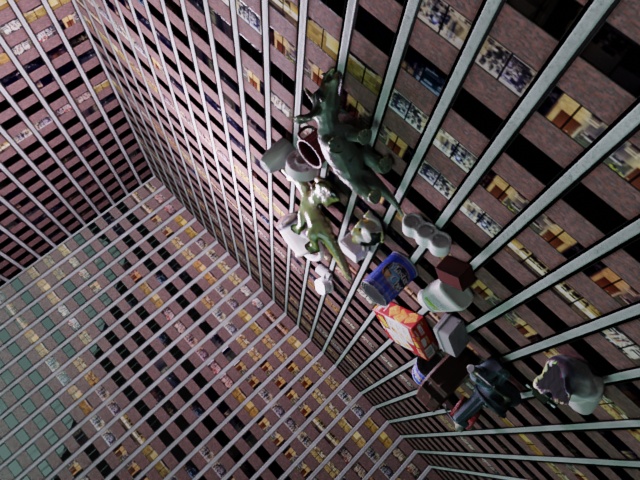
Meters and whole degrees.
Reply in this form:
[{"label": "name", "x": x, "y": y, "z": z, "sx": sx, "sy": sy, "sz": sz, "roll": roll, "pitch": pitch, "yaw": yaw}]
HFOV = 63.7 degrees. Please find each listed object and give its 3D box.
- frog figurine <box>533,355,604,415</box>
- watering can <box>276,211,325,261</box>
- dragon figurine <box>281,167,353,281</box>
[{"label": "frog figurine", "x": 0.593, "y": 0.333, "z": 1.183, "sx": 0.159, "sy": 0.124, "sz": 0.136, "roll": 16, "pitch": 160, "yaw": -19}, {"label": "watering can", "x": -0.090, "y": -0.005, "z": 2.042, "sx": 0.223, "sy": 0.105, "sz": 0.346, "roll": 53, "pitch": 161, "yaw": -10}, {"label": "dragon figurine", "x": 0.005, "y": -0.082, "z": 1.627, "sx": 0.416, "sy": 0.123, "sz": 0.237, "roll": 49, "pitch": 149, "yaw": 25}]
